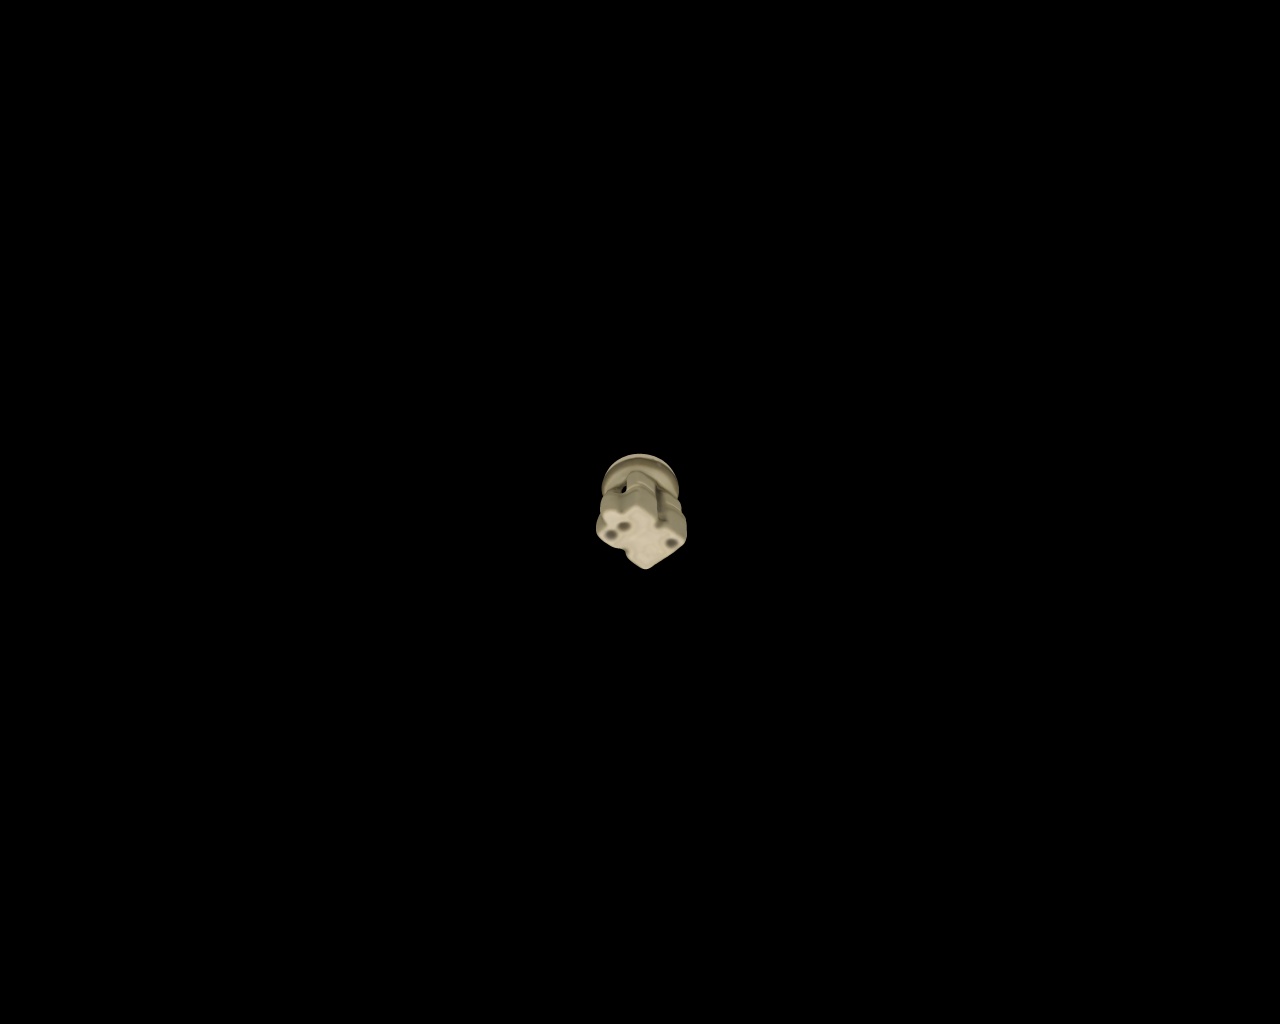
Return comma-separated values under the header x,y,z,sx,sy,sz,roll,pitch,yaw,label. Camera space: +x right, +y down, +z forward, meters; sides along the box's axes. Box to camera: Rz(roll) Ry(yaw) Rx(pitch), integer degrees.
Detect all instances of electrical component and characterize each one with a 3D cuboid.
x,y,z,sx,sy,sz,roll,pitch,yaw,label
0.001,-0.003,0.650,0.048,0.055,0.066,-36,-58,27,electrical component
